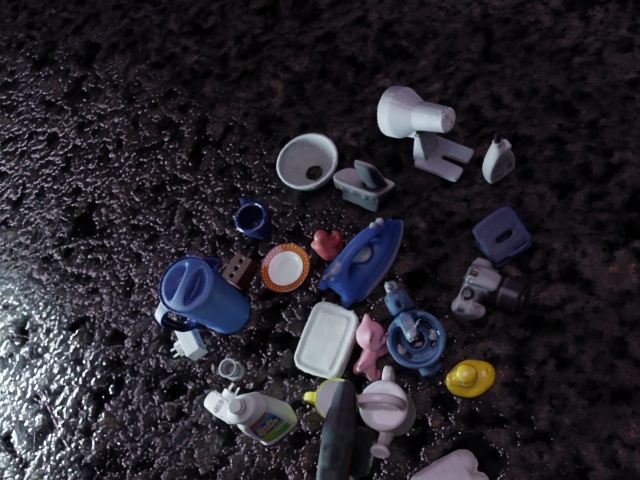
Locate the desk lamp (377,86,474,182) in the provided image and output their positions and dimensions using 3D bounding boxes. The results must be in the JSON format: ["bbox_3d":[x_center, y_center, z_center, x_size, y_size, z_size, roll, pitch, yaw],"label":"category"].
[{"bbox_3d":[0.254,-0.263,1.370,0.202,0.214,0.118,26,77,26],"label":"desk lamp"}]

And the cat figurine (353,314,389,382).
[{"bbox_3d":[0.107,0.233,1.250,0.067,0.118,0.128,14,72,23],"label":"cat figurine"}]

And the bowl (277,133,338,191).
[{"bbox_3d":[-0.024,-0.193,1.508,0.167,0.075,0.167,-7,65,15],"label":"bowl"}]

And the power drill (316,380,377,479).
[{"bbox_3d":[0.051,0.407,1.138,0.075,0.209,0.230,5,69,20],"label":"power drill"}]

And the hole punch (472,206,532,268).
[{"bbox_3d":[0.408,-0.007,1.276,0.108,0.091,0.101,-35,61,0],"label":"hole punch"}]

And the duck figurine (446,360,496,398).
[{"bbox_3d":[0.309,0.281,1.182,0.104,0.086,0.077,-19,62,9],"label":"duck figurine"}]

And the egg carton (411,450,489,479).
[{"bbox_3d":[0.252,0.483,1.119,0.150,0.069,0.107,-33,61,1],"label":"egg carton"}]

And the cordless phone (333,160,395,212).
[{"bbox_3d":[0.096,-0.158,1.391,0.147,0.185,0.094,20,74,25],"label":"cordless phone"}]

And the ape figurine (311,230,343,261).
[{"bbox_3d":[0.013,0.005,1.397,0.077,0.092,0.076,-6,65,16],"label":"ape figurine"}]

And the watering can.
[{"bbox_3d":[0.132,0.342,1.150,0.101,0.194,0.172,-21,62,8],"label":"watering can"}]

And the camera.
[{"bbox_3d":[0.369,0.119,1.227,0.136,0.101,0.143,21,75,25],"label":"camera"}]

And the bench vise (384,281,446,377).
[{"bbox_3d":[0.173,0.177,1.196,0.121,0.220,0.207,-42,61,-3],"label":"bench vise"}]

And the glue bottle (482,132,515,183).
[{"bbox_3d":[0.409,-0.197,1.314,0.078,0.173,0.037,-33,61,2],"label":"glue bottle"}]

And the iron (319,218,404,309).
[{"bbox_3d":[0.100,0.025,1.332,0.118,0.142,0.258,35,81,28],"label":"iron"}]

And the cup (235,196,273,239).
[{"bbox_3d":[-0.166,-0.051,1.479,0.091,0.095,0.117,-32,61,2],"label":"cup"}]
